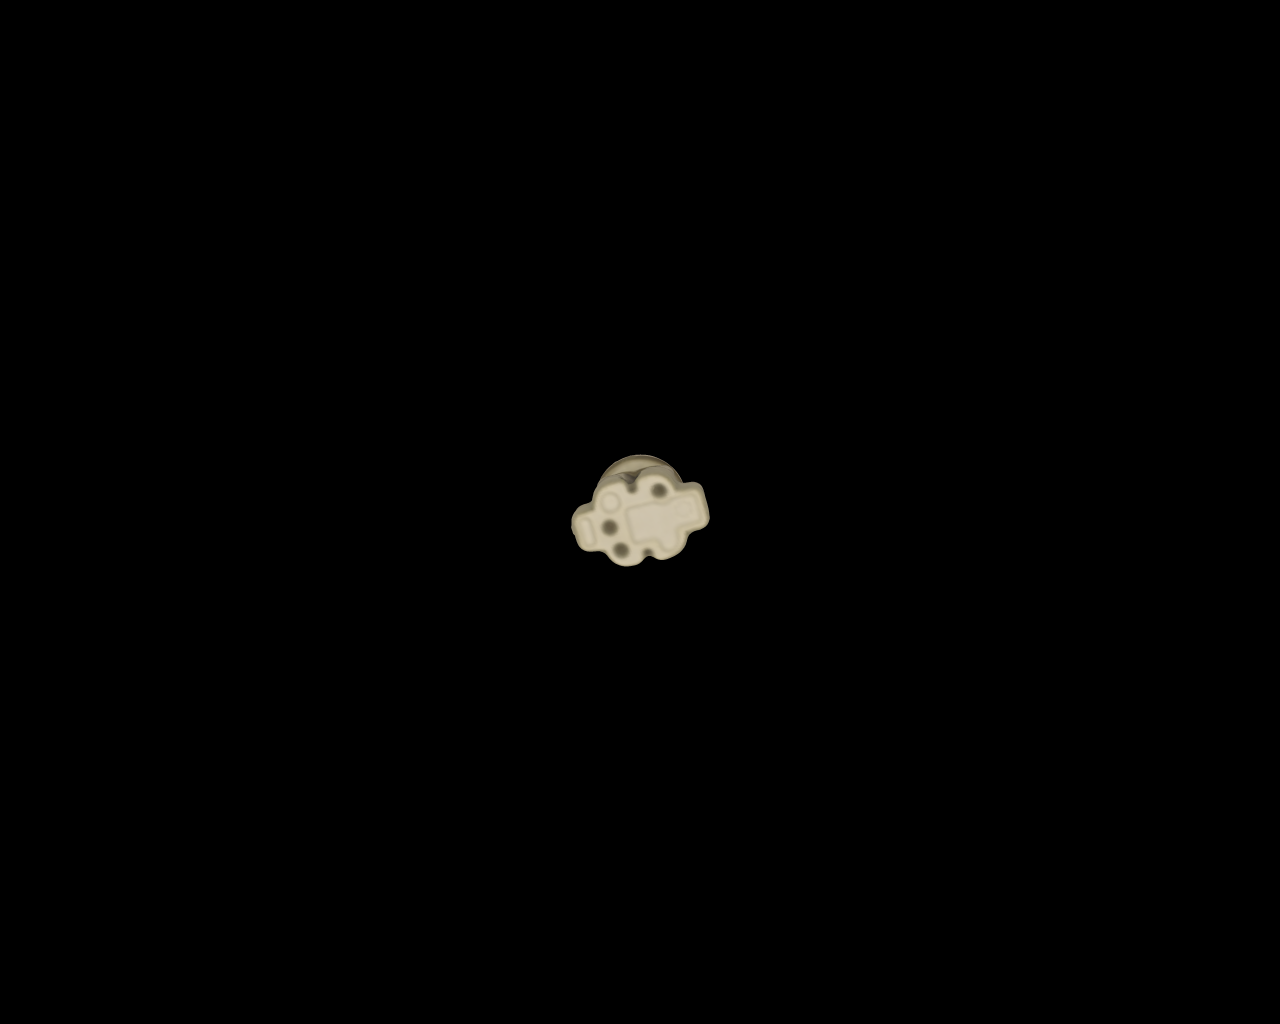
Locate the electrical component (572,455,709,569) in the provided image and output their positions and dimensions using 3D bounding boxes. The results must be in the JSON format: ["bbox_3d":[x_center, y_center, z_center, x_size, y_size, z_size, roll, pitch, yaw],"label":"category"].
[{"bbox_3d":[0.001,-0.003,0.650,0.078,0.058,0.057,-13,16,4],"label":"electrical component"}]
